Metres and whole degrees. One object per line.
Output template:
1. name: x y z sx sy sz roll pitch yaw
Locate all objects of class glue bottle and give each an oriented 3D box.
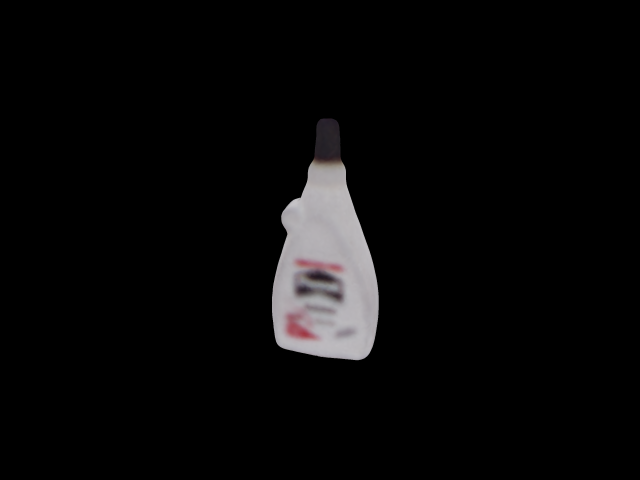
1. glue bottle: 0.004 0.001 0.400 0.078 0.173 0.037 5 25 11
